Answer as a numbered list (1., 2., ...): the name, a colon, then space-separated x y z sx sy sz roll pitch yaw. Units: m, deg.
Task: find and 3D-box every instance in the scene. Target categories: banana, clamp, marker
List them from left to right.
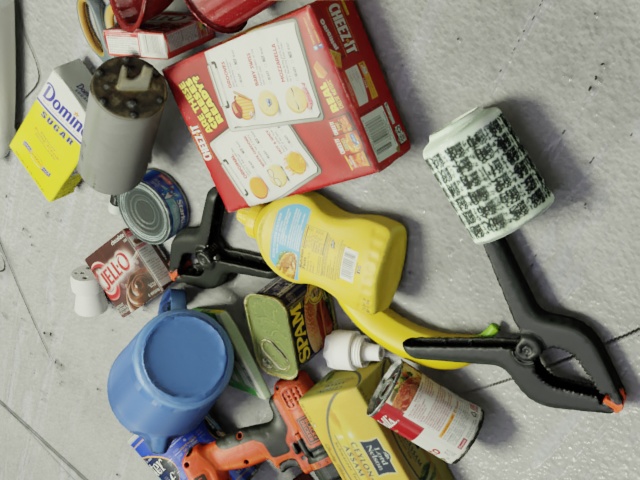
1. marker: -0.236 -0.076 1.261 0.020 0.020 0.121 37 139 16
2. clamp: -0.125 0.004 1.214 0.172 0.039 0.120 -16 104 44
3. banana: 0.091 0.088 1.096 0.198 0.037 0.070 18 101 28
4. clamp: 0.196 0.087 0.996 0.210 0.036 0.165 28 119 13

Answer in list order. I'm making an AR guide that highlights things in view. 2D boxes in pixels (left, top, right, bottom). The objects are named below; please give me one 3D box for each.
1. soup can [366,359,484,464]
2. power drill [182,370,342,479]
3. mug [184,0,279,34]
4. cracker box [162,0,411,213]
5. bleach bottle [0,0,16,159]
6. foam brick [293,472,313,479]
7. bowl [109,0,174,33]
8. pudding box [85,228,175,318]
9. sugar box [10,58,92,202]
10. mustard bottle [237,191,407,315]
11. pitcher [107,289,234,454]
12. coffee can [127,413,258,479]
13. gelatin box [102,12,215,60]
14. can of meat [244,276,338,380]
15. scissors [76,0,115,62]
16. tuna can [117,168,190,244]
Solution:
1. soup can: 0.108 0.176 1.093 0.102 0.068 0.069 31 134 -4
2. power drill: -0.052 0.268 1.247 0.188 0.057 0.184 -29 85 11
3. mug: -0.073 -0.260 0.984 0.082 0.093 0.117 -21 65 39
4. cracker box: -0.034 -0.130 1.036 0.214 0.072 0.164 -12 106 44
5. bleach bottle: -0.422 -0.196 1.318 0.103 0.068 0.251 32 134 22
6. foam brick: -0.035 0.333 1.318 0.051 0.078 0.053 50 136 5
7. bowl: -0.167 -0.284 1.033 0.162 0.055 0.162 -10 90 66
8. pudding box: -0.233 0.036 1.323 0.114 0.039 0.090 -32 93 45
9. sugar box: -0.304 -0.127 1.269 0.093 0.048 0.177 53 141 4
10. mustard bottle: -0.007 0.001 1.100 0.192 0.058 0.096 21 112 29
11. pitcher: -0.170 0.143 1.223 0.149 0.144 0.243 49 159 3
12. coffee can: -0.163 0.277 1.369 0.140 0.102 0.103 48 136 4
13. gelatin box: -0.165 -0.211 1.090 0.089 0.073 0.030 11 121 35
14. can of meat: -0.029 0.085 1.154 0.058 0.083 0.102 9 121 35
15. scissors: -0.211 -0.181 1.185 0.096 0.016 0.202 -9 110 48
16. tuna can: -0.196 -0.039 1.249 0.086 0.033 0.086 20 127 29
